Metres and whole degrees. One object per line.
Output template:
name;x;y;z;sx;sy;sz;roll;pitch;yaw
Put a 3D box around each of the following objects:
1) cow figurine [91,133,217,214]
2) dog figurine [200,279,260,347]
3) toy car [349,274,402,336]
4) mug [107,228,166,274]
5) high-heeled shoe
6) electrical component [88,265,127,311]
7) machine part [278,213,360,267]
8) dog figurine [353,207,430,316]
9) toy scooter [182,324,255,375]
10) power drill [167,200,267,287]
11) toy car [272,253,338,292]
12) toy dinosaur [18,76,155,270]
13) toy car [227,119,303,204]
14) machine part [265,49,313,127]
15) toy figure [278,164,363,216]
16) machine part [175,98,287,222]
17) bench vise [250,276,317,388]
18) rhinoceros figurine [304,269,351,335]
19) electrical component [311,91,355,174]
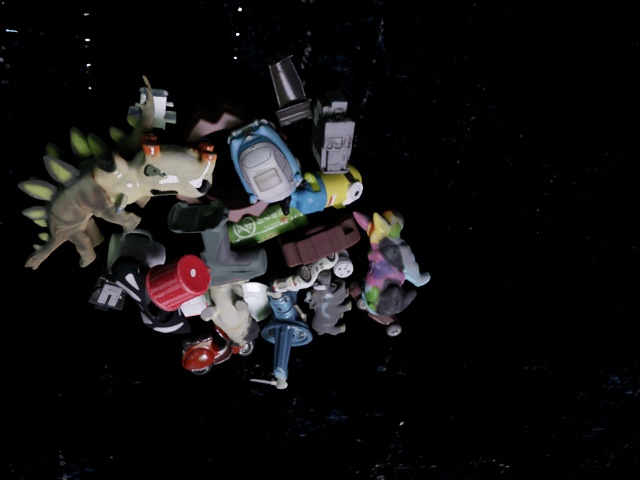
cow figurine;-0.279;-0.109;0.903;0.195;0.086;0.127;2;115;-25
dog figurine;-0.199;0.137;1.210;0.121;0.172;0.190;-2;154;4
toy car;0.135;0.166;1.323;0.053;0.089;0.202;-35;127;12
mug;-0.373;0.022;1.103;0.107;0.081;0.109;8;120;-31
high-heeled shoe;-0.319;0.114;1.078;0.145;0.086;0.248;-15;137;39
electrical component;-0.461;0.117;1.165;0.075;0.048;0.119;24;115;-27
machine part;-0.002;-0.003;1.116;0.179;0.179;0.056;-20;101;1
dog figurine;0.134;0.036;1.187;0.191;0.109;0.219;-44;116;-22
toy scooter;-0.257;0.244;1.291;0.184;0.075;0.135;-20;128;-3
power drill;-0.229;0.020;1.049;0.232;0.086;0.207;-4;134;6
toy car;-0.028;0.061;1.151;0.074;0.202;0.056;-14;103;32
toy dinosaur;-0.415;-0.095;0.979;0.471;0.105;0.198;-39;124;19
toy car;-0.092;-0.124;0.940;0.109;0.103;0.161;-24;129;2
machine part;-0.061;-0.276;0.985;0.084;0.039;0.138;-12;129;2
toy figure;0.003;-0.103;1.074;0.180;0.082;0.089;-13;85;-22
machine part;-0.171;-0.148;1.020;0.201;0.087;0.201;23;118;-27
bench vise;-0.080;0.208;1.215;0.129;0.241;0.223;5;148;0
rhinoceros figurine;0.018;0.146;1.295;0.112;0.073;0.190;1;128;-1
electrical component;0.022;-0.206;1.007;0.058;0.115;0.134;-5;128;-14
